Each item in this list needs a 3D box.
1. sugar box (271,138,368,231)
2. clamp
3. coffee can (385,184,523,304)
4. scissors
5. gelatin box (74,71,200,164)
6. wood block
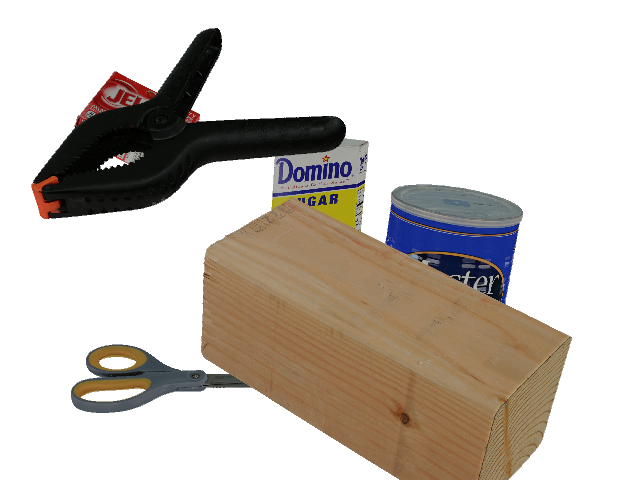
[{"bbox_3d":[-0.004,-0.020,1.117,0.093,0.176,0.048,7,15,14],"label":"sugar box"},{"bbox_3d":[-0.098,-0.069,0.741,0.165,0.036,0.209,33,55,32],"label":"clamp"},{"bbox_3d":[0.097,0.036,0.846,0.103,0.140,0.103,7,16,-2],"label":"coffee can"},{"bbox_3d":[-0.124,0.116,0.959,0.201,0.016,0.096,-8,31,-18],"label":"scissors"},{"bbox_3d":[-0.162,-0.103,0.947,0.089,0.073,0.030,28,-45,-2],"label":"gelatin box"},{"bbox_3d":[0.033,0.066,0.652,0.206,0.091,0.090,28,40,28],"label":"wood block"}]
